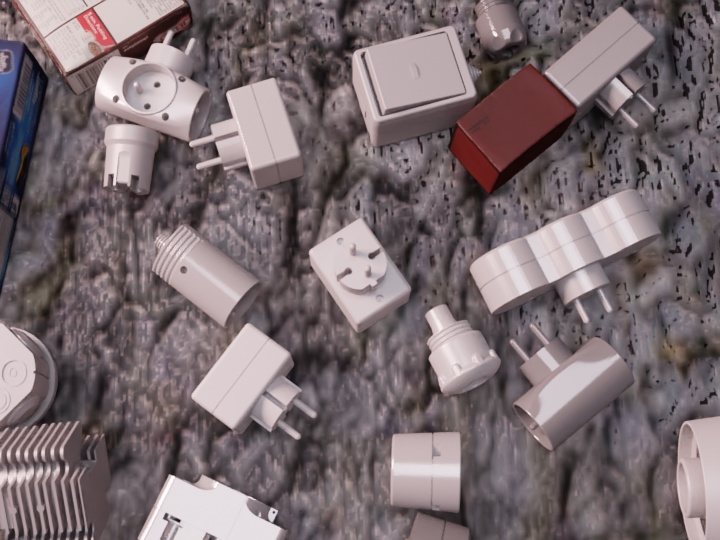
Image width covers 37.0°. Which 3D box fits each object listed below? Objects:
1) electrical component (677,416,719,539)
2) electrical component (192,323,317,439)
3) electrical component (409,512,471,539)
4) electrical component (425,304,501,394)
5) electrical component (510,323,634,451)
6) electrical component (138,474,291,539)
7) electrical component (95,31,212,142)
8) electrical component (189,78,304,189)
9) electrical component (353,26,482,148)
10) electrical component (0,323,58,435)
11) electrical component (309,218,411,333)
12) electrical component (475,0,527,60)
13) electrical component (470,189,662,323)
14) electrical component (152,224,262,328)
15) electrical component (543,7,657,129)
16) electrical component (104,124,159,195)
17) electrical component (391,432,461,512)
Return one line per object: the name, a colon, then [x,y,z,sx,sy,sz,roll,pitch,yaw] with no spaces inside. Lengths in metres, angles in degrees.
electrical component: [0.251,0.146,0.727,0.064,0.099,0.099,-3,76,6]
electrical component: [-0.067,0.089,0.763,0.077,0.047,0.065,36,79,8]
electrical component: [0.021,0.231,0.726,0.074,0.052,0.138,17,77,4]
electrical component: [0.069,0.055,0.775,0.048,0.048,0.062,-26,71,-6]
electrical component: [0.141,0.074,0.769,0.077,0.044,0.079,-38,79,-9]
electrical component: [-0.097,0.178,0.740,0.089,0.050,0.055,24,77,6]
electrical component: [-0.151,-0.146,0.823,0.077,0.044,0.079,20,77,5]
electrical component: [-0.089,-0.097,0.809,0.077,0.047,0.065,-17,77,-4]
electrical component: [0.047,-0.141,0.814,0.096,0.061,0.061,-15,77,-4]
electrical component: [-0.260,0.077,0.764,0.080,0.051,0.080,0,76,0]
electrical component: [0.000,0.000,0.770,0.047,0.076,0.065,-33,79,-8]
electrical component: [0.106,-0.198,0.842,0.035,0.035,0.061,-19,75,-5]
electrical component: [0.157,0.002,0.783,0.138,0.052,0.073,-24,77,-6]
electrical component: [-0.116,0.001,0.787,0.081,0.043,0.043,37,79,9]
electrical component: [0.192,-0.141,0.821,0.083,0.047,0.075,-41,79,-9]
electrical component: [-0.174,-0.083,0.810,0.040,0.040,0.046,4,82,1]
electrical component: [0.046,0.140,0.748,0.047,0.055,0.055,1,76,4]
